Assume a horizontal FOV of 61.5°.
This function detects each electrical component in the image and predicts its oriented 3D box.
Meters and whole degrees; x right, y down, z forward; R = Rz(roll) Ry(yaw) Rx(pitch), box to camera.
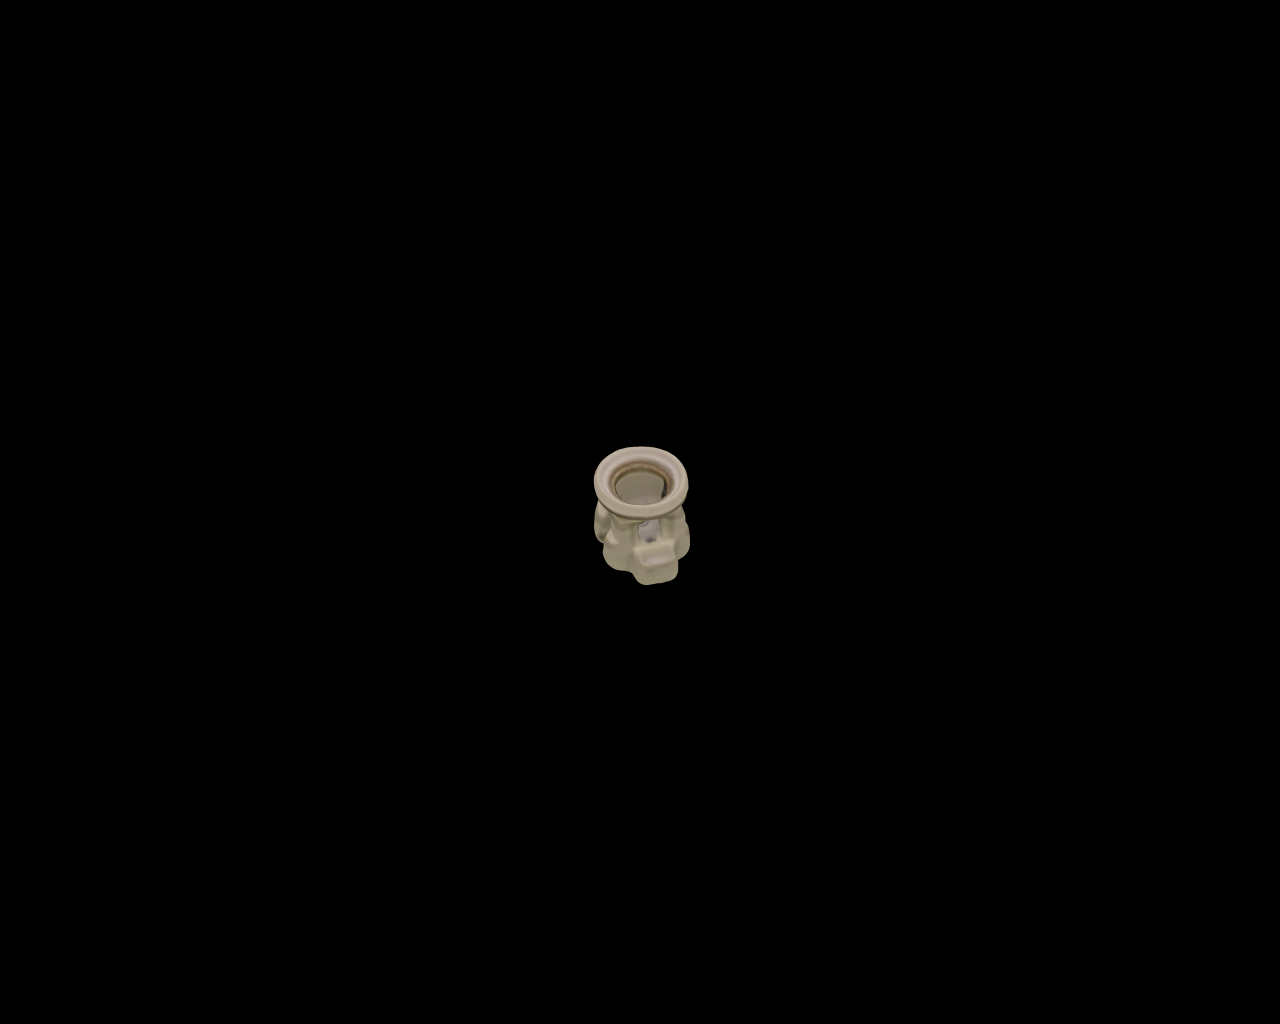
[{"bbox_3d":[0.001,-0.003,0.650,0.058,0.056,0.078,-11,47,-11],"label":"electrical component"}]
